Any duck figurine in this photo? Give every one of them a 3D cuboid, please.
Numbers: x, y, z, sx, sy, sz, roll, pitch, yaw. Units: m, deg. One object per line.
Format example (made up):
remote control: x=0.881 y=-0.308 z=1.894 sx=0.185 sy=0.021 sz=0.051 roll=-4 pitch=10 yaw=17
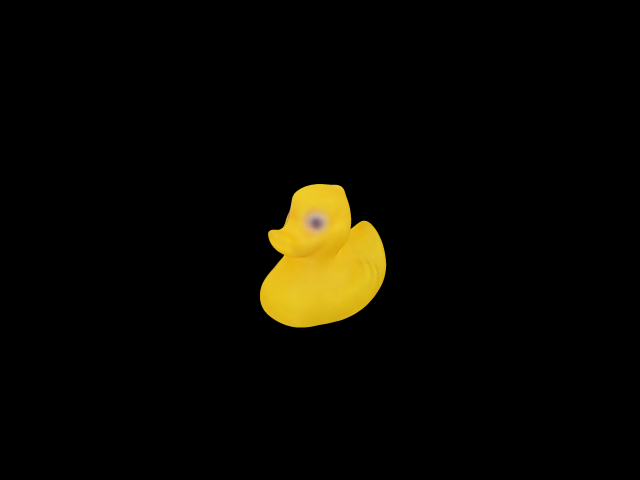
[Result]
duck figurine: x=0.004 y=0.001 z=0.400 sx=0.105 sy=0.086 sz=0.077 roll=-25 pitch=37 yaw=-38
